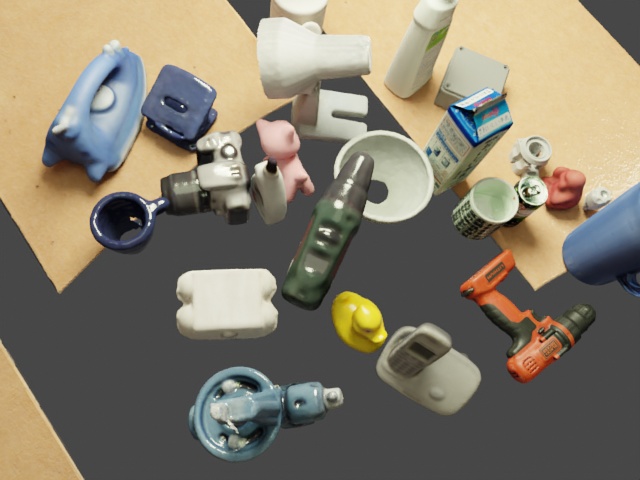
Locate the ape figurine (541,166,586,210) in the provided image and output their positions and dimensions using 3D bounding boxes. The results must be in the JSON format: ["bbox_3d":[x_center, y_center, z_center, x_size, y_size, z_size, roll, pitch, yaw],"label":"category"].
[{"bbox_3d":[0.431,-0.095,1.003,0.076,0.092,0.078,41,70,7],"label":"ape figurine"}]

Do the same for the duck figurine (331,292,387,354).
[{"bbox_3d":[0.064,0.121,0.877,0.078,0.086,0.104,-34,79,-17],"label":"duck figurine"}]

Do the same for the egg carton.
[{"bbox_3d":[-0.139,0.097,0.864,0.150,0.069,0.107,-2,71,-9],"label":"egg carton"}]

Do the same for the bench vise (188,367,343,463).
[{"bbox_3d":[-0.075,0.211,0.754,0.208,0.219,0.121,-24,76,-15],"label":"bench vise"}]

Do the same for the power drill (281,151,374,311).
[{"bbox_3d":[0.008,0.003,0.844,0.075,0.208,0.230,23,69,1],"label":"power drill"}]

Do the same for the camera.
[{"bbox_3d":[-0.183,-0.097,0.908,0.137,0.100,0.143,-10,73,-11],"label":"camera"}]

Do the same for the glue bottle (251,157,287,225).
[{"bbox_3d":[-0.078,-0.085,0.881,0.037,0.173,0.078,-26,76,-16],"label":"glue bottle"}]

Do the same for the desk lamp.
[{"bbox_3d":[-0.004,-0.260,0.931,0.203,0.213,0.118,5,70,-6],"label":"desk lamp"}]

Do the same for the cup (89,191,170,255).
[{"bbox_3d":[-0.280,-0.022,0.871,0.118,0.095,0.091,-29,77,-16],"label":"cup"}]

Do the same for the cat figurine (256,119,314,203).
[{"bbox_3d":[-0.055,-0.139,0.932,0.067,0.117,0.127,-26,76,-16],"label":"cat figurine"}]

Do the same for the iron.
[{"bbox_3d":[-0.349,-0.230,0.908,0.118,0.141,0.258,18,69,-2],"label":"iron"}]

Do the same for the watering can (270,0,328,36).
[{"bbox_3d":[-0.031,-0.414,0.990,0.101,0.194,0.173,-29,77,-16],"label":"watering can"}]

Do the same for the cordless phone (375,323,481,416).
[{"bbox_3d":[0.168,0.180,0.819,0.147,0.185,0.094,29,69,2],"label":"cordless phone"}]

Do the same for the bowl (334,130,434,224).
[{"bbox_3d":[0.102,-0.095,0.963,0.167,0.074,0.167,3,71,-7],"label":"bowl"}]

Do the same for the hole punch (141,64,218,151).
[{"bbox_3d":[-0.231,-0.218,0.948,0.108,0.091,0.101,29,69,2],"label":"hole punch"}]
